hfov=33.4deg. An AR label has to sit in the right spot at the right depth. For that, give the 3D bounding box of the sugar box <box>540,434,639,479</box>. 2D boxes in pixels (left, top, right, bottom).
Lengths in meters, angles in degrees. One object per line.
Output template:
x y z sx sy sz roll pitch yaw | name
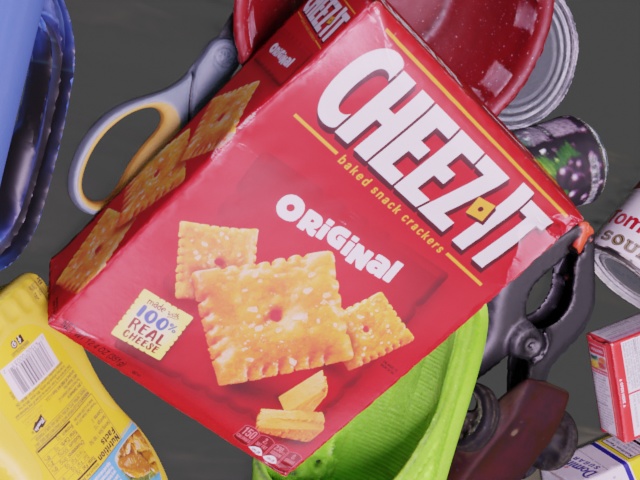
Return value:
0.240 0.169 0.733 0.176 0.048 0.093 -20 109 -20 | sugar box

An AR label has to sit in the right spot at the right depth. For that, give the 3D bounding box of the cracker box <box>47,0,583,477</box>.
-0.003 0.001 0.531 0.214 0.072 0.164 -43 119 13 | cracker box

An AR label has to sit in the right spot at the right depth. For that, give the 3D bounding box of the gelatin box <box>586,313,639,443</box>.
0.226 0.085 0.717 0.089 0.030 0.073 -18 107 -19 | gelatin box

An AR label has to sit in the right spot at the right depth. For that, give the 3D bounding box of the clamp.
0.126 0.069 0.664 0.120 0.039 0.171 34 94 -33 | clamp

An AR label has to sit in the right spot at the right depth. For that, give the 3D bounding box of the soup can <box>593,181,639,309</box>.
0.223 -0.011 0.672 0.102 0.069 0.068 -48 116 -7 | soup can

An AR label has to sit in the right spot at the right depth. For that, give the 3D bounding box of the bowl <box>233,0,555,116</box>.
0.033 -0.122 0.542 0.162 0.055 0.162 -5 121 -9 | bowl

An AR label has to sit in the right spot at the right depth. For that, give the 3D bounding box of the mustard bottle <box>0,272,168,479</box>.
-0.123 0.117 0.520 0.191 0.058 0.096 59 32 -13 | mustard bottle

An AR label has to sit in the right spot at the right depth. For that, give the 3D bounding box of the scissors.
-0.045 -0.077 0.565 0.201 0.016 0.096 -45 117 -9 | scissors

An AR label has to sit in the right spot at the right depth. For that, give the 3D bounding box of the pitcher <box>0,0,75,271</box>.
-0.173 -0.096 0.451 0.145 0.149 0.243 17 91 -12 | pitcher

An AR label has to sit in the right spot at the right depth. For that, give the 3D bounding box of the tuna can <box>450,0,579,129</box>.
0.104 -0.108 0.615 0.086 0.034 0.086 -6 104 -23 | tuna can
